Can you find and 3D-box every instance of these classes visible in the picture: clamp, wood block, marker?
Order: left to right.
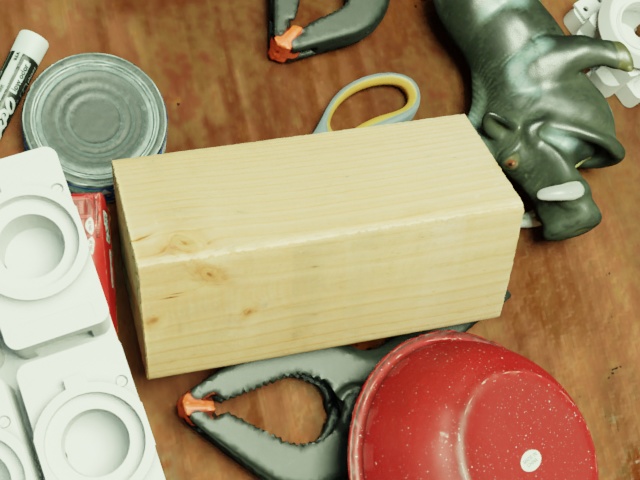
[{"bbox_3d":[-0.194,-0.068,0.629,0.020,0.020,0.121,23,73,-5],"label":"marker"},{"bbox_3d":[-0.004,0.001,0.598,0.206,0.090,0.091,-9,44,-13],"label":"wood block"},{"bbox_3d":[0.024,0.091,0.625,0.209,0.036,0.164,11,73,-13],"label":"clamp"},{"bbox_3d":[0.030,-0.179,0.691,0.120,0.039,0.171,26,77,2],"label":"clamp"}]

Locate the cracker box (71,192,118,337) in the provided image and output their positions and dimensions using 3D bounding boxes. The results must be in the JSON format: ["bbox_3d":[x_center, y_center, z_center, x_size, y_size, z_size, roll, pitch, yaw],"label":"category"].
[{"bbox_3d":[-0.215,0.064,0.565,0.213,0.072,0.164,-4,77,-11],"label":"cracker box"}]

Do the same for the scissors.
[{"bbox_3d":[-0.008,-0.030,0.658,0.201,0.016,0.096,-37,86,-17],"label":"scissors"}]

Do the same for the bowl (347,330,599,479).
[{"bbox_3d":[0.097,0.121,0.576,0.161,0.055,0.162,11,66,-27],"label":"bowl"}]

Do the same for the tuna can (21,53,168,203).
[{"bbox_3d":[-0.133,-0.067,0.632,0.086,0.034,0.086,3,76,-11],"label":"tuna can"}]
